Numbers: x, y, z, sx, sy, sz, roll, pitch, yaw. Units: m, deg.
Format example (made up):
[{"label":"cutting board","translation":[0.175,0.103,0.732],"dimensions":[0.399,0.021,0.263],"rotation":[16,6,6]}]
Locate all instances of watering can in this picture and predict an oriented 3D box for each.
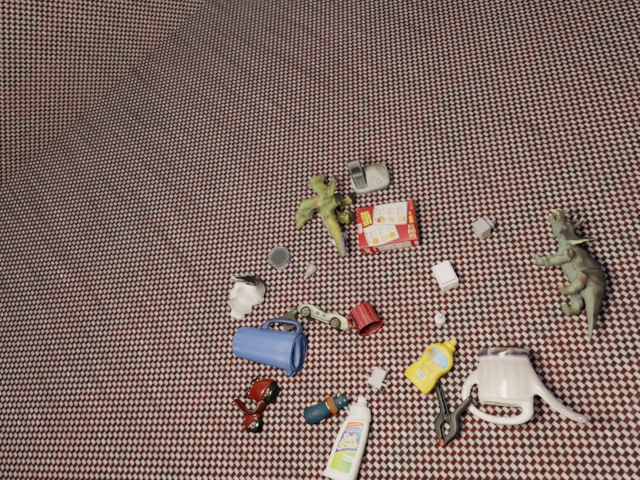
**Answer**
[{"label":"watering can","translation":[0.584,0.423,1.506],"dimensions":[0.346,0.102,0.228],"rotation":[-8,63,33]}]

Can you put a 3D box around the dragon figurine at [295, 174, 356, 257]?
[{"label":"dragon figurine","translation":[0.006,-0.099,1.970],"dimensions":[0.240,0.121,0.419],"rotation":[-20,51,36]}]

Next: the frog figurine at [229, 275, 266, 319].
[{"label":"frog figurine","translation":[-0.272,0.215,1.914],"dimensions":[0.137,0.124,0.158],"rotation":[8,103,12]}]
